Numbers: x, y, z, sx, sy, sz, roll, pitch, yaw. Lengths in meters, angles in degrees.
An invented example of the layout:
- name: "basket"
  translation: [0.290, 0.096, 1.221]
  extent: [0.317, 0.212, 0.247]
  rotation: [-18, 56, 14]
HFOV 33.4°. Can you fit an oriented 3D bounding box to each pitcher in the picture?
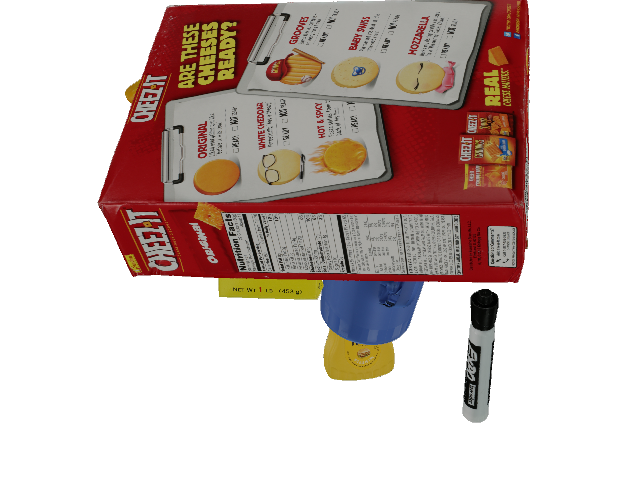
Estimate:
- name: "pitcher"
  translation: [0.070, 0.003, 1.169]
  extent: [0.145, 0.243, 0.149]
  rotation: [26, 41, 20]

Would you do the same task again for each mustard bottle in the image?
- name: "mustard bottle"
  translation: [0.053, 0.093, 1.446]
  extent: [0.096, 0.192, 0.058]
  rotation: [-5, 22, -10]

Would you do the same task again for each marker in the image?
- name: "marker"
  translation: [0.111, 0.081, 0.741]
  extent: [0.020, 0.121, 0.020]
  rotation: [-2, 40, 1]

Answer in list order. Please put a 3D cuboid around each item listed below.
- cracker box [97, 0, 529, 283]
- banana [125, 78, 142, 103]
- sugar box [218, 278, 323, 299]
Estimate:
- name: "cracker box"
  translation: [0.006, -0.057, 0.589]
  extent: [0.214, 0.164, 0.072]
  rotation: [0, -41, 11]
- name: "banana"
  translation: [-0.111, -0.165, 1.141]
  extent: [0.198, 0.037, 0.069]
  rotation: [9, 46, 18]
- name: "sugar box"
  translation: [-0.045, -0.038, 0.946]
  extent: [0.093, 0.176, 0.048]
  rotation: [1, 15, 5]
